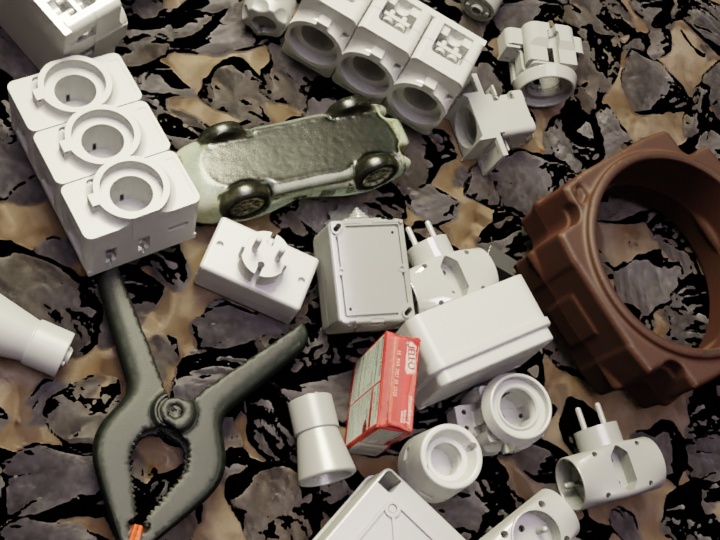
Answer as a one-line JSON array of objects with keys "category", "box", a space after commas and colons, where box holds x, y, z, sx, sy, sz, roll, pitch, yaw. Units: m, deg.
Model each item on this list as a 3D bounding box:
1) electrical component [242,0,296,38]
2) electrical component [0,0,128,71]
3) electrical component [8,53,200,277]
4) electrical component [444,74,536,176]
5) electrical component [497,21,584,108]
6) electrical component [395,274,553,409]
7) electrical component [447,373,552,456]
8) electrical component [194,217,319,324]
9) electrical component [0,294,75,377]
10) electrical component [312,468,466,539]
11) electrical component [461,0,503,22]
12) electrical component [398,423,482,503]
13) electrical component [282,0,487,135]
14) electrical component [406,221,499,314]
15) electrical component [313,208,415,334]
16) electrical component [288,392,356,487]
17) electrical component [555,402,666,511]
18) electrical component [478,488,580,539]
[{"category": "electrical component", "box": [-0.076, -0.237, 0.934, 0.043, 0.043, 0.062, 18, 64, -10]}, {"category": "electrical component", "box": [-0.257, -0.229, 0.847, 0.062, 0.089, 0.150, -39, 85, -26]}, {"category": "electrical component", "box": [-0.194, -0.084, 0.812, 0.089, 0.061, 0.150, -22, 68, -24]}, {"category": "electrical component", "box": [0.117, -0.130, 0.954, 0.064, 0.042, 0.081, -12, 74, -23]}, {"category": "electrical component", "box": [0.167, -0.186, 0.984, 0.078, 0.058, 0.057, 5, 65, -16]}, {"category": "electrical component", "box": [0.086, 0.058, 0.849, 0.113, 0.078, 0.057, -20, 74, -23]}, {"category": "electrical component", "box": [0.116, 0.114, 0.848, 0.078, 0.057, 0.058, -2, 70, -18]}, {"category": "electrical component", "box": [-0.076, -0.006, 0.824, 0.083, 0.075, 0.047, 24, 64, -7]}, {"category": "electrical component", "box": [-0.239, 0.050, 0.770, 0.065, 0.044, 0.044, 25, 64, -12]}, {"category": "electrical component", "box": [0.018, 0.219, 0.776, 0.109, 0.056, 0.108, 43, 63, 2]}, {"category": "electrical component", "box": [0.122, -0.266, 1.011, 0.044, 0.044, 0.065, 30, 68, -4]}, {"category": "electrical component", "box": [0.062, 0.147, 0.823, 0.055, 0.047, 0.055, 6, 68, -15]}, {"category": "electrical component", "box": [0.017, -0.188, 0.917, 0.150, 0.089, 0.061, 30, 63, -5]}, {"category": "electrical component", "box": [0.063, -0.003, 0.885, 0.077, 0.043, 0.079, -18, 75, -23]}, {"category": "electrical component", "box": [0.000, 0.000, 0.849, 0.062, 0.061, 0.096, -3, 78, -18]}, {"category": "electrical component", "box": [-0.031, 0.125, 0.807, 0.044, 0.044, 0.065, -6, 67, -20]}, {"category": "electrical component", "box": [0.196, 0.147, 0.869, 0.077, 0.043, 0.079, -10, 73, -21]}, {"category": "electrical component", "box": [0.136, 0.221, 0.819, 0.077, 0.044, 0.079, -31, 82, -26]}]
